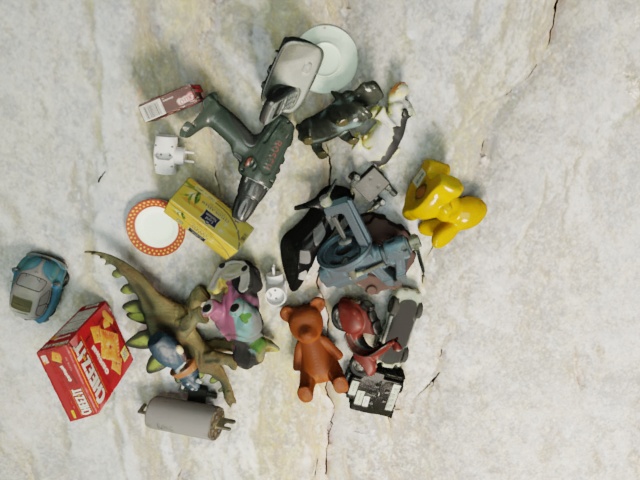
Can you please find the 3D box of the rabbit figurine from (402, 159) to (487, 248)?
[{"bbox_3d":[0.268,-0.063,1.116,0.173,0.122,0.162,16,110,-25],"label":"rabbit figurine"}]

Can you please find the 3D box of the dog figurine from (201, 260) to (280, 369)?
[{"bbox_3d":[-0.161,0.172,1.186,0.109,0.191,0.219,-6,138,20],"label":"dog figurine"}]

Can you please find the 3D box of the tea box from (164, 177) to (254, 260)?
[{"bbox_3d":[-0.231,-0.041,1.112,0.169,0.098,0.068,37,65,-10],"label":"tea box"}]

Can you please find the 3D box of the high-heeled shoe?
[{"bbox_3d":[-0.002,-0.004,1.165,0.145,0.086,0.248,-13,129,-29],"label":"high-heeled shoe"}]

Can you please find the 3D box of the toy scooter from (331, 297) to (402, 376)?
[{"bbox_3d":[0.106,0.204,1.174,0.135,0.075,0.183,-21,86,38],"label":"toy scooter"}]

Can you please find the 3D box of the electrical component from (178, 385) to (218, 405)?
[{"bbox_3d":[-0.294,0.376,1.284,0.094,0.021,0.063,13,107,-5],"label":"electrical component"}]

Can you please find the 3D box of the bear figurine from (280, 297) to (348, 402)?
[{"bbox_3d":[-0.015,0.237,1.193,0.120,0.132,0.195,-13,112,2],"label":"bear figurine"}]

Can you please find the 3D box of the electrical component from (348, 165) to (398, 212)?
[{"bbox_3d":[0.107,-0.109,1.130,0.078,0.045,0.102,-38,108,11],"label":"electrical component"}]

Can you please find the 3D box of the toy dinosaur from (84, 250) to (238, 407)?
[{"bbox_3d":[-0.327,0.191,1.185,0.199,0.105,0.470,-27,105,8],"label":"toy dinosaur"}]

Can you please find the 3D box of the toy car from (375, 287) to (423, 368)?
[{"bbox_3d":[0.178,0.200,1.221,0.073,0.056,0.201,11,108,-10],"label":"toy car"}]

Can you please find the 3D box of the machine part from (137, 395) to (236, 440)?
[{"bbox_3d":[-0.312,0.408,1.237,0.243,0.079,0.079,5,107,16],"label":"machine part"}]

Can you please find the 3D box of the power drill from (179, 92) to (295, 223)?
[{"bbox_3d":[-0.173,-0.177,1.068,0.207,0.086,0.232,34,86,-1],"label":"power drill"}]

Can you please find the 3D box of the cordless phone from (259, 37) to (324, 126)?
[{"bbox_3d":[-0.067,-0.293,0.992,0.089,0.184,0.146,28,121,-4],"label":"cordless phone"}]

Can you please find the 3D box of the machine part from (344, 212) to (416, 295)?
[{"bbox_3d":[0.120,0.030,1.168,0.179,0.056,0.179,0,105,0],"label":"machine part"}]

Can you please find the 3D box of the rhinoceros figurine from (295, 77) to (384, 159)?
[{"bbox_3d":[0.041,-0.243,1.064,0.190,0.112,0.073,-29,137,22],"label":"rhinoceros figurine"}]

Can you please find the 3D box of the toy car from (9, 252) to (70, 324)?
[{"bbox_3d":[-0.623,0.113,1.160,0.109,0.103,0.161,23,103,-6],"label":"toy car"}]

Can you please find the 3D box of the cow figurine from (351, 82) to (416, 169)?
[{"bbox_3d":[0.143,-0.229,1.084,0.098,0.068,0.167,32,107,-16],"label":"cow figurine"}]

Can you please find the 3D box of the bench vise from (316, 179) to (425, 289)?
[{"bbox_3d":[0.078,0.001,1.061,0.224,0.129,0.240,-15,123,23],"label":"bench vise"}]

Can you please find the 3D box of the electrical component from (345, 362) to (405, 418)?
[{"bbox_3d":[0.121,0.343,1.261,0.134,0.058,0.114,17,104,-6],"label":"electrical component"}]

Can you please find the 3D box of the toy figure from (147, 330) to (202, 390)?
[{"bbox_3d":[-0.299,0.256,1.132,0.058,0.064,0.154,-51,123,-32],"label":"toy figure"}]
